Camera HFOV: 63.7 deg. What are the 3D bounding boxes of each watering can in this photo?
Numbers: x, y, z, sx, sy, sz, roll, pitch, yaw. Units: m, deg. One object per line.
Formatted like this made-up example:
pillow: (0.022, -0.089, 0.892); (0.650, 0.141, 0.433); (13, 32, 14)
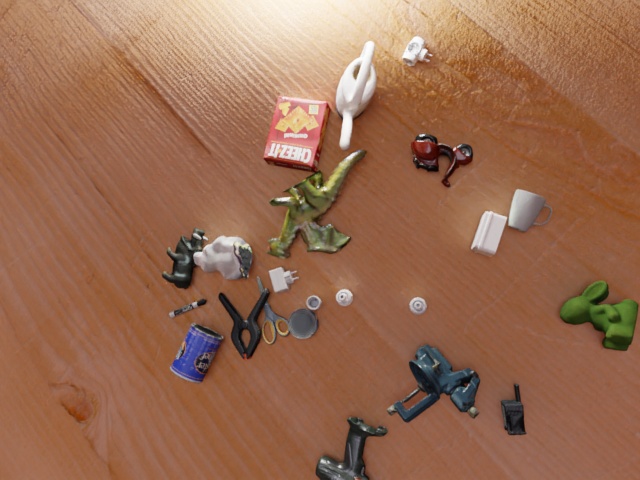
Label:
watering can: (0.096, -0.407, 1.515); (0.104, 0.223, 0.350); (17, 83, -5)

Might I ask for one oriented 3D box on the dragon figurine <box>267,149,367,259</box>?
dragon figurine: (0.005, -0.077, 1.538); (0.409, 0.123, 0.242); (-28, 92, 6)

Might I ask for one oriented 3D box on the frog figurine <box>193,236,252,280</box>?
frog figurine: (-0.289, 0.058, 1.541); (0.159, 0.135, 0.125); (-7, 33, 22)
